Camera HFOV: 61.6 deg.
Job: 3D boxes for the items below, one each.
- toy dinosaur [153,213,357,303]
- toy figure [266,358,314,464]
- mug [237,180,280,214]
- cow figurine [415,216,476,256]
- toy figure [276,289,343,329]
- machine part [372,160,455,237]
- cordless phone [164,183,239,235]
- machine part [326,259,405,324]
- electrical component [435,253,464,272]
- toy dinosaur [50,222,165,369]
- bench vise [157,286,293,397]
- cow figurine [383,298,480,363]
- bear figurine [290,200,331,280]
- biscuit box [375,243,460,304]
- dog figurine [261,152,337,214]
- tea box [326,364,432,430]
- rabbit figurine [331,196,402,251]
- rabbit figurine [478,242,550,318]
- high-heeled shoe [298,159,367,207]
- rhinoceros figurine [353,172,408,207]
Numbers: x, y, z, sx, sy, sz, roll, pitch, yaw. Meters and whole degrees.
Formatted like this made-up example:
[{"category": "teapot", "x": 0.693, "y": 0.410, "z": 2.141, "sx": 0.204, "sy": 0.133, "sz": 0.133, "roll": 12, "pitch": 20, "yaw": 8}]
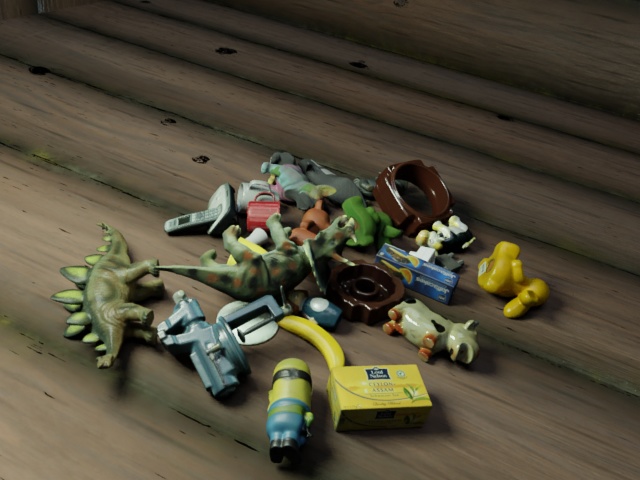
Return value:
[{"category": "toy dinosaur", "x": -0.114, "y": 0.061, "z": 1.109, "sx": 0.405, "sy": 0.131, "sz": 0.192, "roll": -23, "pitch": 61, "yaw": -20}, {"category": "toy figure", "x": -0.049, "y": 0.285, "z": 0.918, "sx": 0.082, "sy": 0.089, "sz": 0.180, "roll": 15, "pitch": 32, "yaw": -5}, {"category": "mug", "x": -0.161, "y": -0.117, "z": 1.445, "sx": 0.107, "sy": 0.109, "sz": 0.081, "roll": 6, "pitch": 42, "yaw": -22}, {"category": "cow figurine", "x": 0.338, "y": 0.000, "z": 1.444, "sx": 0.167, "sy": 0.068, "sz": 0.098, "roll": -18, "pitch": 50, "yaw": -33}, {"category": "toy figure", "x": -0.026, "y": 0.141, "z": 1.155, "sx": 0.155, "sy": 0.057, "sz": 0.064, "roll": 21, "pitch": 19, "yaw": 18}, {"category": "machine part", "x": 0.267, "y": -0.122, "z": 1.512, "sx": 0.201, "sy": 0.087, "sz": 0.201, "roll": -16, "pitch": 69, "yaw": -31}, {"category": "cordless phone", "x": -0.301, "y": -0.067, "z": 1.366, "sx": 0.184, "sy": 0.088, "sz": 0.147, "roll": -12, "pitch": 38, "yaw": -4}, {"category": "machine part", "x": 0.101, "y": 0.116, "z": 1.225, "sx": 0.179, "sy": 0.056, "sz": 0.179, "roll": 6, "pitch": 35, "yaw": -4}, {"category": "electrical component", "x": 0.328, "y": 0.061, "z": 1.390, "sx": 0.094, "sy": 0.021, "sz": 0.063, "roll": -19, "pitch": 44, "yaw": -34}, {"category": "toy dinosaur", "x": -0.421, "y": 0.091, "z": 1.085, "sx": 0.199, "sy": 0.104, "sz": 0.472, "roll": -2, "pitch": 32, "yaw": -11}, {"category": "bench vise", "x": -0.171, "y": 0.165, "z": 1.012, "sx": 0.241, "sy": 0.128, "sz": 0.224, "roll": -26, "pitch": 54, "yaw": -17}, {"category": "cow figurine", "x": 0.247, "y": 0.193, "z": 1.136, "sx": 0.195, "sy": 0.085, "sz": 0.127, "roll": 32, "pitch": 46, "yaw": 29}, {"category": "bear figurine", "x": -0.006, "y": -0.006, "z": 1.321, "sx": 0.132, "sy": 0.120, "sz": 0.196, "roll": 26, "pitch": 32, "yaw": 15}, {"category": "biscuit box", "x": 0.232, "y": 0.081, "z": 1.301, "sx": 0.203, "sy": 0.062, "sz": 0.059, "roll": 23, "pitch": 37, "yaw": 17}, {"category": "dog figurine", "x": -0.054, "y": -0.155, "z": 1.526, "sx": 0.219, "sy": 0.108, "sz": 0.191, "roll": 22, "pitch": 34, "yaw": 9}, {"category": "tea box", "x": 0.105, "y": 0.285, "z": 0.977, "sx": 0.170, "sy": 0.068, "sz": 0.098, "roll": 0, "pitch": 37, "yaw": -13}, {"category": "rabbit figurine", "x": 0.140, "y": -0.039, "z": 1.407, "sx": 0.159, "sy": 0.121, "sz": 0.170, "roll": 40, "pitch": 30, "yaw": 30}, {"category": "rabbit figurine", "x": 0.481, "y": 0.106, "z": 1.295, "sx": 0.173, "sy": 0.121, "sz": 0.162, "roll": 28, "pitch": 37, "yaw": -9}, {"category": "high-heeled shoe", "x": 0.032, "y": -0.158, "z": 1.612, "sx": 0.249, "sy": 0.086, "sz": 0.145, "roll": 41, "pitch": -6, "yaw": 1}, {"category": "rhinoceros figurine", "x": 0.186, "y": -0.157, "z": 1.624, "sx": 0.190, "sy": 0.073, "sz": 0.112, "roll": -8, "pitch": 33, "yaw": -25}]
